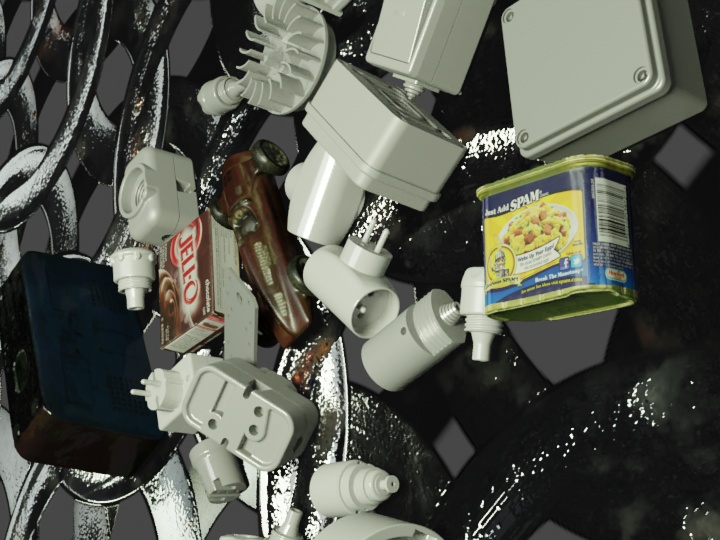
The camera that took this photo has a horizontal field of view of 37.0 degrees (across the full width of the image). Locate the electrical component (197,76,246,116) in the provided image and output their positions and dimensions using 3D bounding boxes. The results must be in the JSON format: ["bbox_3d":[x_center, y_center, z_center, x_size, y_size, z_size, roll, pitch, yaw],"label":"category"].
[{"bbox_3d":[-0.129,-0.172,1.046,0.061,0.035,0.035,-14,68,46],"label":"electrical component"}]

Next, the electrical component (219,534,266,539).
[{"bbox_3d":[-0.096,0.246,0.866,0.043,0.043,0.062,-6,76,50],"label":"electrical component"}]

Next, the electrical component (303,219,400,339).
[{"bbox_3d":[0.000,0.000,0.823,0.077,0.043,0.079,41,111,49],"label":"electrical component"}]

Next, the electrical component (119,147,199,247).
[{"bbox_3d":[-0.205,-0.074,1.088,0.054,0.059,0.095,-38,52,38],"label":"electrical component"}]

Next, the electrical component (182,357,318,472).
[{"bbox_3d":[-0.085,0.113,0.860,0.095,0.059,0.053,29,104,18],"label":"electrical component"}]

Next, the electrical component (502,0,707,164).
[{"bbox_3d":[0.149,-0.132,0.669,0.109,0.056,0.108,-26,60,45],"label":"electrical component"}]

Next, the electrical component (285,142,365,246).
[{"bbox_3d":[-0.036,-0.066,0.887,0.079,0.044,0.077,28,101,51],"label":"electrical component"}]

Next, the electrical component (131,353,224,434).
[{"bbox_3d":[-0.168,0.110,0.971,0.066,0.077,0.047,-41,50,36],"label":"electrical component"}]

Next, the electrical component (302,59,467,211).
[{"bbox_3d":[0.016,-0.101,0.807,0.057,0.078,0.113,-58,41,18],"label":"electrical component"}]

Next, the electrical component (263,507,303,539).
[{"bbox_3d":[-0.060,0.215,0.837,0.035,0.035,0.061,24,96,52],"label":"electrical component"}]

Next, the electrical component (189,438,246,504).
[{"bbox_3d":[-0.121,0.172,0.924,0.040,0.040,0.046,-49,52,30],"label":"electrical component"}]

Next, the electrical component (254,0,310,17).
[{"bbox_3d":[-0.065,-0.257,0.984,0.055,0.045,0.045,-21,63,46],"label":"electrical component"}]

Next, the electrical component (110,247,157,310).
[{"bbox_3d":[-0.233,0.010,1.111,0.048,0.048,0.062,-20,70,47],"label":"electrical component"}]

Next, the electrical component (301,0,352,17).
[{"bbox_3d":[-0.054,-0.328,0.943,0.060,0.105,0.186,-36,53,40],"label":"electrical component"}]

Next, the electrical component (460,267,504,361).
[{"bbox_3d":[0.083,0.030,0.717,0.035,0.035,0.061,-2,79,51],"label":"electrical component"}]

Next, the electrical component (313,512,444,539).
[{"bbox_3d":[0.006,0.211,0.702,0.060,0.108,0.108,7,84,58],"label":"electrical component"}]

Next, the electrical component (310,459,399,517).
[{"bbox_3d":[-0.002,0.158,0.779,0.078,0.040,0.040,-18,65,47],"label":"electrical component"}]

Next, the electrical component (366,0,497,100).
[{"bbox_3d":[0.048,-0.176,0.805,0.062,0.061,0.096,31,103,51],"label":"electrical component"}]

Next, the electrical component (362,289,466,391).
[{"bbox_3d":[0.043,0.047,0.755,0.081,0.043,0.043,-41,49,36],"label":"electrical component"}]
